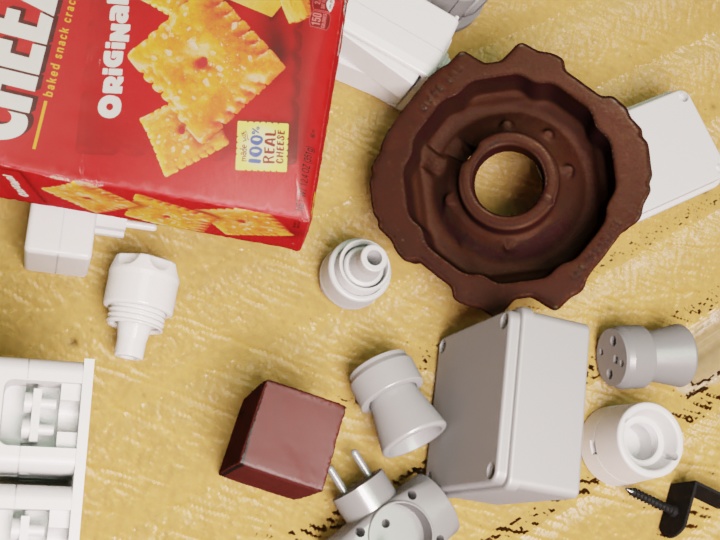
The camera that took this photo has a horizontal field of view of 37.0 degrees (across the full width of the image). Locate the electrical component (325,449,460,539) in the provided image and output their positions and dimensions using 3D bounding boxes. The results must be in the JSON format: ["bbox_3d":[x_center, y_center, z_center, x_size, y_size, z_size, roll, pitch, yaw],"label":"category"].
[{"bbox_3d":[0.009,0.150,0.666,0.077,0.044,0.079,-31,86,-22],"label":"electrical component"}]

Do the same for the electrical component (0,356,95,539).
[{"bbox_3d":[-0.175,0.110,0.542,0.060,0.186,0.105,6,74,-16],"label":"electrical component"}]

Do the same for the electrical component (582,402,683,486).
[{"bbox_3d":[0.185,0.117,0.729,0.055,0.047,0.055,4,75,-17],"label":"electrical component"}]

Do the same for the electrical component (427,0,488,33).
[{"bbox_3d":[0.060,-0.215,0.776,0.080,0.051,0.080,4,75,-16],"label":"electrical component"}]

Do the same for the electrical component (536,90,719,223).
[{"bbox_3d":[0.197,-0.075,0.778,0.113,0.057,0.078,-23,84,-22],"label":"electrical component"}]

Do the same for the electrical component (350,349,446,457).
[{"bbox_3d":[0.023,0.084,0.683,0.045,0.045,0.055,-18,66,-21],"label":"electrical component"}]

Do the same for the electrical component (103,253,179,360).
[{"bbox_3d":[-0.135,0.023,0.655,0.043,0.043,0.062,12,74,-14],"label":"electrical component"}]

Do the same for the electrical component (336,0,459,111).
[{"bbox_3d":[0.019,-0.153,0.740,0.096,0.062,0.061,28,69,-9],"label":"electrical component"}]

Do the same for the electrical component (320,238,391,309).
[{"bbox_3d":[0.000,0.000,0.693,0.043,0.062,0.043,4,75,-16],"label":"electrical component"}]

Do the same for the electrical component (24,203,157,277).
[{"bbox_3d":[-0.162,-0.040,0.661,0.076,0.047,0.083,8,74,-16],"label":"electrical component"}]

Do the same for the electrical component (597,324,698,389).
[{"bbox_3d":[0.200,0.060,0.750,0.055,0.045,0.045,0,76,-18],"label":"electrical component"}]

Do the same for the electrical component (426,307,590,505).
[{"bbox_3d":[0.091,0.089,0.674,0.056,0.109,0.108,13,72,-17],"label":"electrical component"}]
